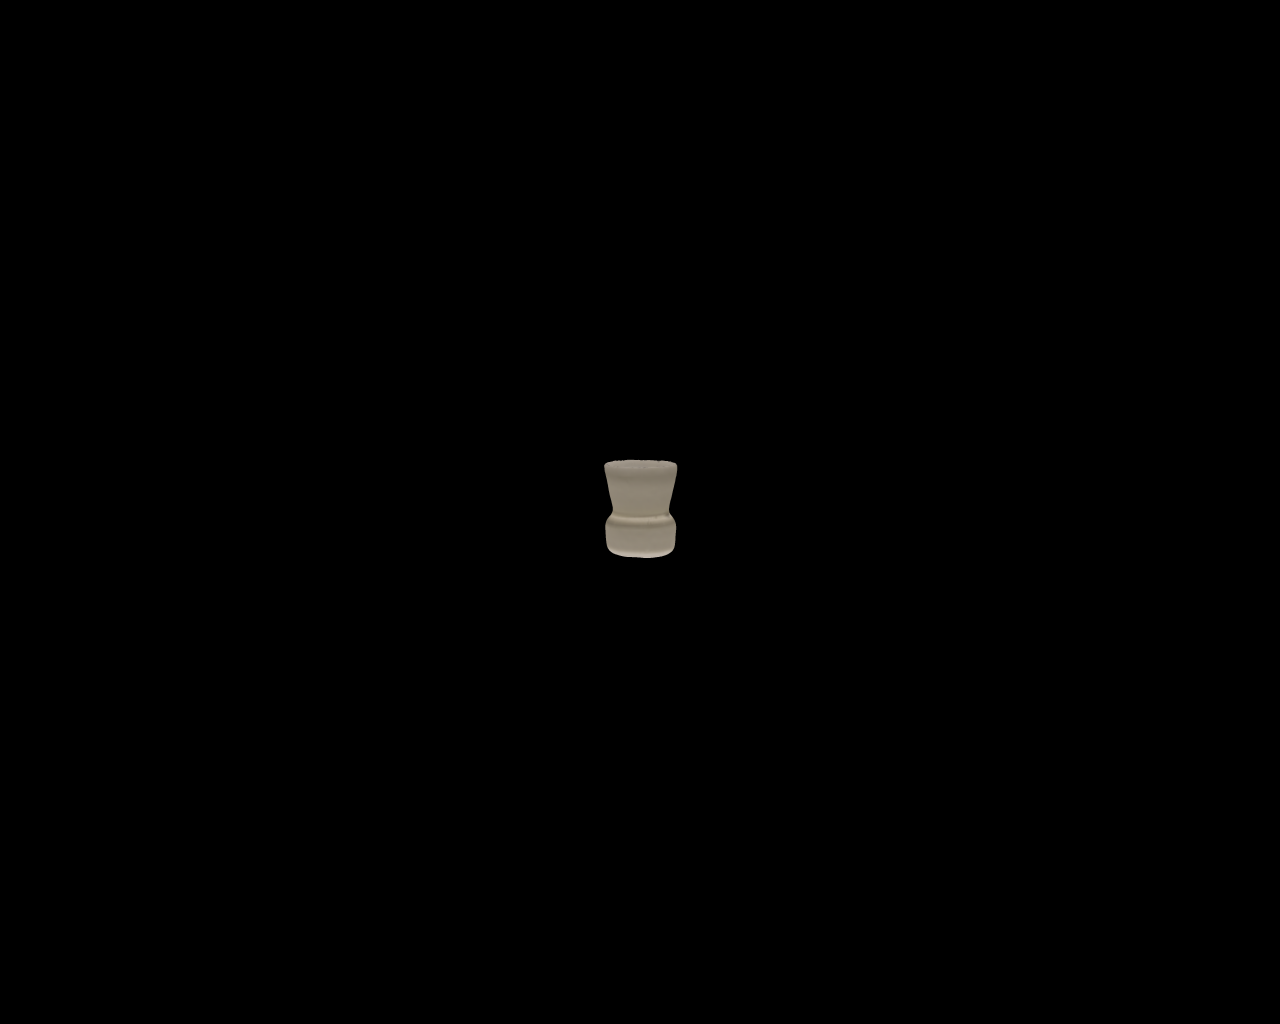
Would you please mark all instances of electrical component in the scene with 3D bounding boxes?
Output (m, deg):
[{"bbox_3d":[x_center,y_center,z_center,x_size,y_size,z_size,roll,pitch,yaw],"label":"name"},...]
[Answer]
[{"bbox_3d":[0.001,-0.003,0.650,0.045,0.055,0.045,0,9,0],"label":"electrical component"}]
